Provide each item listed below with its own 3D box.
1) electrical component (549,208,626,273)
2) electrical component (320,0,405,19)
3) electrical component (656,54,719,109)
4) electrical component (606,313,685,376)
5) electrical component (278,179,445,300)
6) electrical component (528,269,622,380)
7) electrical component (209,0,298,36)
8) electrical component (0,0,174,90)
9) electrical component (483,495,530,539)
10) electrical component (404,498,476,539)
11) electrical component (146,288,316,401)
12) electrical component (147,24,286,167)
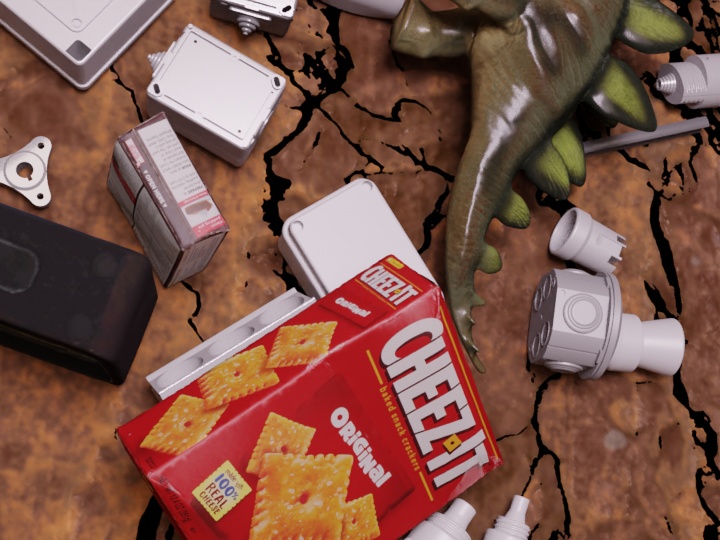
[{"bbox_3d":[0.176,-0.020,0.827,0.046,0.040,0.040,26,75,-12],"label":"electrical component"},{"bbox_3d":[0.002,-0.243,0.833,0.077,0.043,0.079,16,77,-9],"label":"electrical component"},{"bbox_3d":[0.279,-0.153,0.871,0.081,0.043,0.043,-6,80,-12],"label":"electrical component"},{"bbox_3d":[0.211,0.056,0.816,0.055,0.045,0.045,6,78,-10],"label":"electrical component"},{"bbox_3d":[0.000,0.000,0.778,0.078,0.057,0.113,-31,87,-15],"label":"electrical component"},{"bbox_3d":[0.158,0.038,0.792,0.051,0.080,0.080,10,77,-4],"label":"electrical component"},{"bbox_3d":[-0.076,-0.219,0.807,0.062,0.061,0.096,14,85,-9],"label":"electrical component"},{"bbox_3d":[-0.206,-0.207,0.777,0.109,0.056,0.108,40,74,-2],"label":"electrical component"},{"bbox_3d":[0.107,0.193,0.774,0.035,0.035,0.061,23,74,-6],"label":"electrical component"},{"bbox_3d":[0.058,0.191,0.760,0.048,0.048,0.062,41,67,-2],"label":"electrical component"},{"bbox_3d":[-0.076,0.073,0.744,0.121,0.079,0.063,-31,109,-15],"label":"electrical component"},{"bbox_3d":[-0.111,-0.127,0.778,0.096,0.061,0.061,30,76,-5],"label":"electrical component"}]
